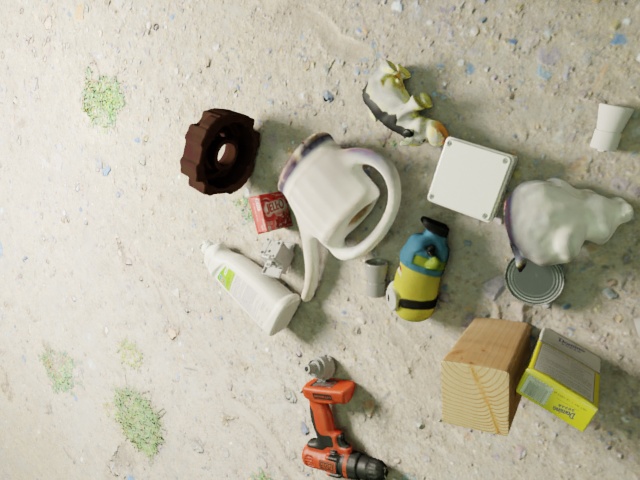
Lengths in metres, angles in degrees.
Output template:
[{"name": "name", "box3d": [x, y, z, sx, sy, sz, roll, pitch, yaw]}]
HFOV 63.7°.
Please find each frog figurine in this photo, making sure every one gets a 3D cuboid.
[{"name": "frog figurine", "box3d": [0.350, -0.030, 0.729, 0.158, 0.140, 0.120, -12, 128, 34]}]

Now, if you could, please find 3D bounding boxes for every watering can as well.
[{"name": "watering can", "box3d": [0.003, -0.047, 0.944, 0.226, 0.105, 0.341, 51, 127, 15]}]
